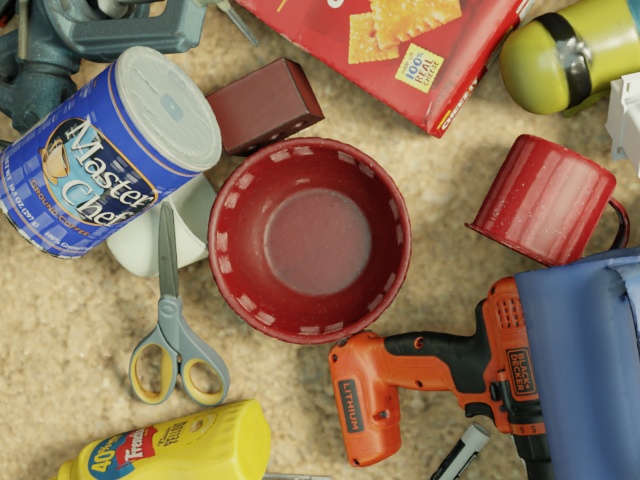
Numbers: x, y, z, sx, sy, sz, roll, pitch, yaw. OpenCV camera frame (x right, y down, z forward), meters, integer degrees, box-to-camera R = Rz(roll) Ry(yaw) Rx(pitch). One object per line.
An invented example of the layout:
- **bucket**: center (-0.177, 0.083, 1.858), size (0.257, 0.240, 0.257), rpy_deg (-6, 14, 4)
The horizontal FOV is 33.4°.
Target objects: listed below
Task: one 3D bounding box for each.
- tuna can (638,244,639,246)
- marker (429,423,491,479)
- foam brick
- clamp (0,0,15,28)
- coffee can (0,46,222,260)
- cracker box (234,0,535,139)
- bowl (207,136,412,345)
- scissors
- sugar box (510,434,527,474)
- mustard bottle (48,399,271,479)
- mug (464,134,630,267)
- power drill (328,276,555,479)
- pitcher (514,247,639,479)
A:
- **tuna can**: center (0.266, -0.010, 0.766), size (0.034, 0.086, 0.086), rpy_deg (43, 101, 11)
- **marker**: center (0.093, 0.198, 0.854), size (0.020, 0.020, 0.121), rpy_deg (38, 101, 10)
- **foam brick**: center (-0.045, -0.106, 0.861), size (0.078, 0.053, 0.051), rpy_deg (-25, 86, 15)
- **clamp**: center (-0.290, -0.274, 0.924), size (0.120, 0.039, 0.171), rpy_deg (14, 95, 13)
- **coffee can**: center (-0.158, -0.063, 0.792), size (0.140, 0.102, 0.103), rpy_deg (-32, 84, 25)
- **cracker box**: center (0.048, -0.205, 0.822), size (0.214, 0.072, 0.164), rpy_deg (36, 99, 11)
- **bowl**: center (-0.006, 0.001, 0.848), size (0.162, 0.055, 0.162), rpy_deg (0, 88, 9)
- **scissors**: center (-0.104, 0.065, 0.861), size (0.096, 0.016, 0.202), rpy_deg (21, 124, 0)
- **sugar box**: center (0.242, 0.155, 0.800), size (0.176, 0.048, 0.093), rpy_deg (-24, 85, 13)
- **mustard bottle**: center (-0.139, 0.186, 0.874), size (0.192, 0.096, 0.058), rpy_deg (-16, 110, 15)
- **mug**: center (0.177, -0.021, 0.792), size (0.117, 0.093, 0.081), rpy_deg (26, 94, -5)
- **power drill**: center (0.105, 0.127, 0.801), size (0.188, 0.057, 0.184), rpy_deg (-12, 87, 32)
- **pitcher**: center (0.205, 0.125, 0.671), size (0.145, 0.148, 0.243), rpy_deg (-14, 81, 50)
